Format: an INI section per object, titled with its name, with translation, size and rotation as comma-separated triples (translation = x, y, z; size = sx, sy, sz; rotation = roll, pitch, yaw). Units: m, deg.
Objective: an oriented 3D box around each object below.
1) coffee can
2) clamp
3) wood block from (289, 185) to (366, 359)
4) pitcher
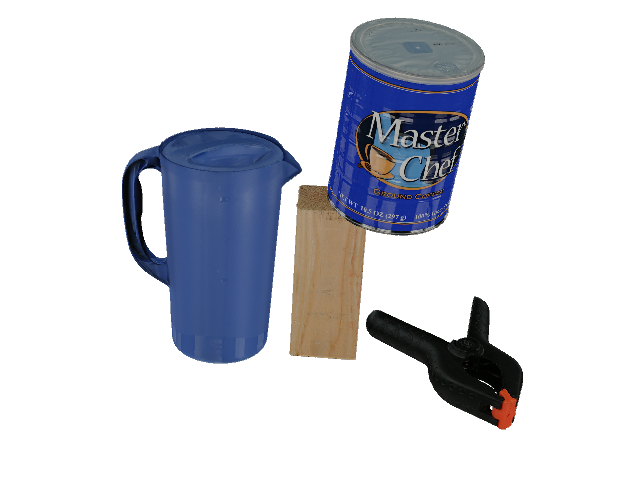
[coffee can]
translation = 0.064, -0.090, 0.842
size = 0.102, 0.140, 0.103
rotation = 6, 35, -4
[clamp]
translation = 0.130, 0.099, 0.928
size = 0.120, 0.039, 0.172
rotation = -17, 36, -24
[wood block]
translation = 0.010, 0.041, 1.388
size = 0.090, 0.206, 0.091
rotation = 4, 23, 0
[pitcher]
translation = -0.119, 0.006, 1.160
size = 0.149, 0.243, 0.144
rotation = 24, 32, 37
